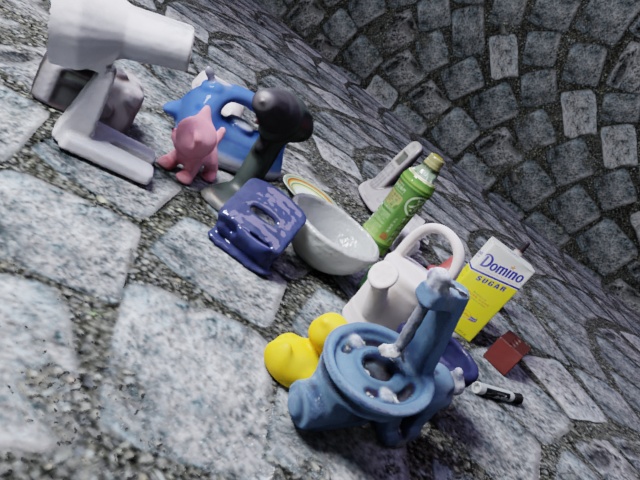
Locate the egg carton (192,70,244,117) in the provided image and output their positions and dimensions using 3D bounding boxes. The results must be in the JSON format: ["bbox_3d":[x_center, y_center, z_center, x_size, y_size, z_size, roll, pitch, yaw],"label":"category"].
[{"bbox_3d":[-0.215,-0.288,1.180,0.107,0.069,0.150,25,24,-29],"label":"egg carton"}]

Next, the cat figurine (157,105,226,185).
[{"bbox_3d":[-0.183,-0.148,0.870,0.067,0.117,0.128,40,21,7],"label":"cat figurine"}]

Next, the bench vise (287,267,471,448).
[{"bbox_3d":[0.091,0.117,0.605,0.121,0.219,0.208,48,24,28],"label":"bench vise"}]

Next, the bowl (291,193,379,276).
[{"bbox_3d":[0.008,0.003,0.915,0.168,0.074,0.167,32,22,-14],"label":"bowl"}]

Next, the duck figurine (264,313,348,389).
[{"bbox_3d":[-0.005,0.118,0.640,0.105,0.086,0.077,13,31,-47],"label":"duck figurine"}]

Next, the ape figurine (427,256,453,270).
[{"bbox_3d":[0.248,0.071,1.125,0.077,0.092,0.076,41,21,12],"label":"ape figurine"}]

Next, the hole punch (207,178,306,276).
[{"bbox_3d":[-0.084,-0.021,0.798,0.109,0.091,0.101,36,21,-2],"label":"hole punch"}]

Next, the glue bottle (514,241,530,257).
[{"bbox_3d":[0.395,0.068,1.249,0.078,0.173,0.037,23,25,-33],"label":"glue bottle"}]

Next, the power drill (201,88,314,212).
[{"bbox_3d":[-0.089,-0.135,0.864,0.075,0.208,0.230,38,21,4],"label":"power drill"}]

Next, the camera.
[{"bbox_3d":[-0.342,-0.250,0.859,0.144,0.100,0.136,21,26,-36],"label":"camera"}]

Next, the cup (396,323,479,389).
[{"bbox_3d":[0.130,0.167,0.737,0.118,0.095,0.092,35,21,-5],"label":"cup"}]

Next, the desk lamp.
[{"bbox_3d":[-0.269,-0.215,0.742,0.204,0.213,0.117,26,24,-27],"label":"desk lamp"}]

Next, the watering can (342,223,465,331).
[{"bbox_3d":[0.123,0.063,0.802,0.101,0.194,0.173,40,21,9],"label":"watering can"}]

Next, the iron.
[{"bbox_3d":[-0.138,-0.204,1.025,0.259,0.141,0.118,16,29,-42],"label":"iron"}]

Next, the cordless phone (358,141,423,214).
[{"bbox_3d":[0.181,-0.136,1.322,0.094,0.185,0.147,23,25,-32],"label":"cordless phone"}]
